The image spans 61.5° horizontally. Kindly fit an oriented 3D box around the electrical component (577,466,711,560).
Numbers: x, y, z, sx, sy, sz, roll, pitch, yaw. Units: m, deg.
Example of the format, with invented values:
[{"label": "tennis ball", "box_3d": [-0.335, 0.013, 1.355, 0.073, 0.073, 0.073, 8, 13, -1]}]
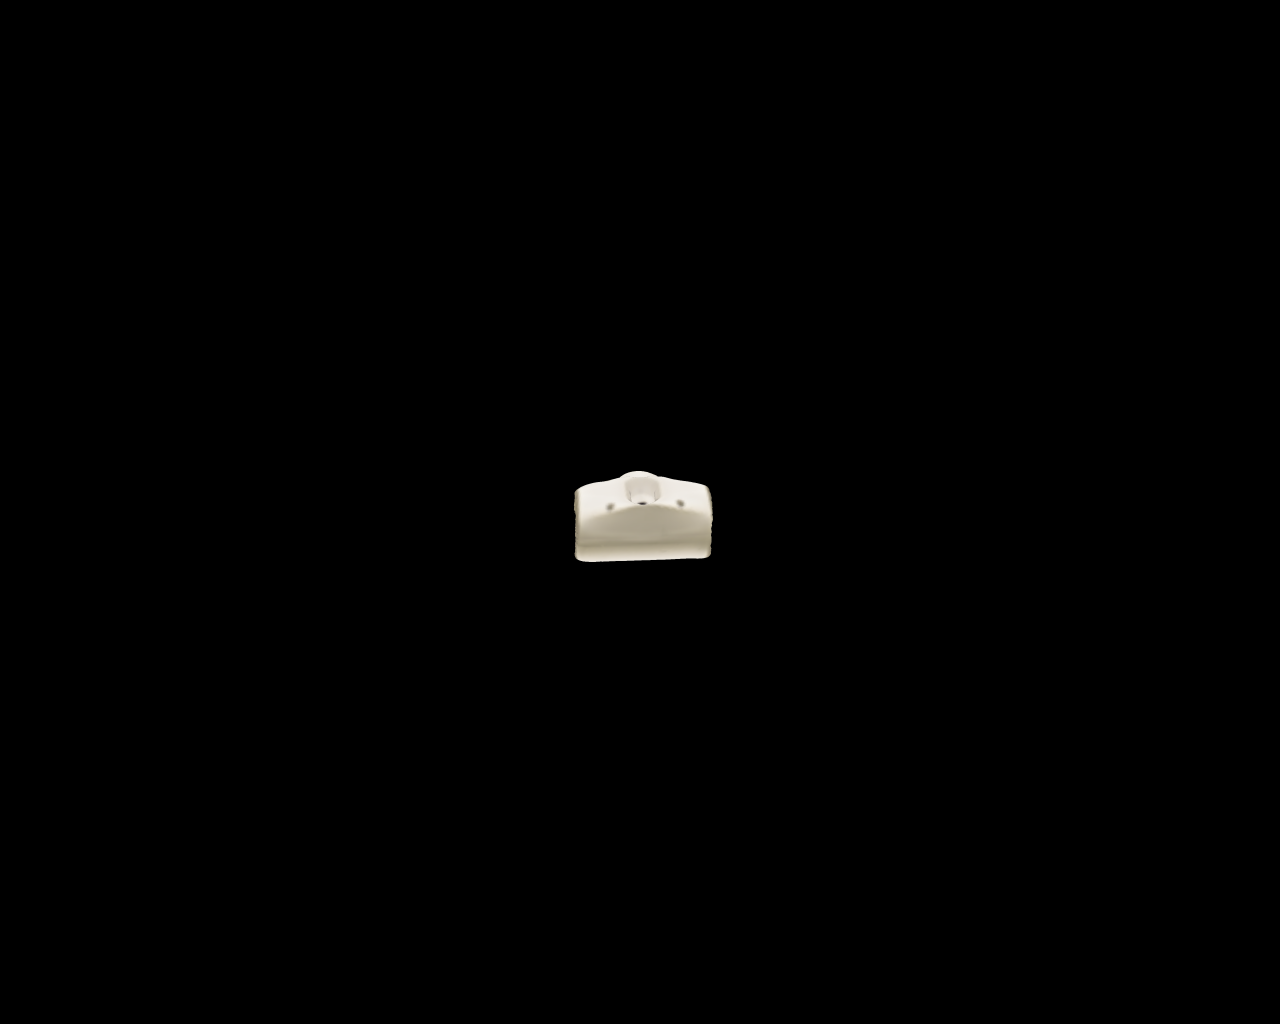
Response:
[{"label": "electrical component", "box_3d": [0.001, -0.003, 0.650, 0.077, 0.043, 0.079, -1, 28, -2]}]
